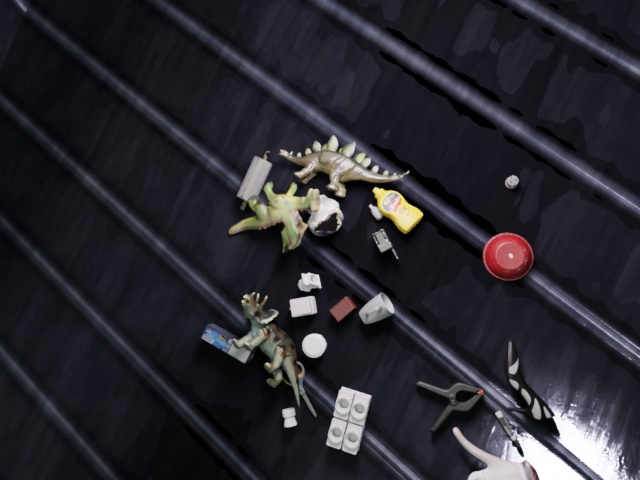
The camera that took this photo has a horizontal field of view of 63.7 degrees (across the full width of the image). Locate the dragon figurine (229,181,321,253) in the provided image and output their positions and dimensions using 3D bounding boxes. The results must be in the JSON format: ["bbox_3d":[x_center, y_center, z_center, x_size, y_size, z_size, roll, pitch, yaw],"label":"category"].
[{"bbox_3d":[-0.152,-0.064,1.837,0.405,0.247,0.121,-41,-32,22],"label":"dragon figurine"}]

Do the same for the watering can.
[{"bbox_3d":[0.557,0.736,1.590,0.224,0.351,0.103,-19,-11,9],"label":"watering can"}]

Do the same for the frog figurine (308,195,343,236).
[{"bbox_3d":[0.006,-0.093,1.854,0.121,0.136,0.162,27,13,-38],"label":"frog figurine"}]
